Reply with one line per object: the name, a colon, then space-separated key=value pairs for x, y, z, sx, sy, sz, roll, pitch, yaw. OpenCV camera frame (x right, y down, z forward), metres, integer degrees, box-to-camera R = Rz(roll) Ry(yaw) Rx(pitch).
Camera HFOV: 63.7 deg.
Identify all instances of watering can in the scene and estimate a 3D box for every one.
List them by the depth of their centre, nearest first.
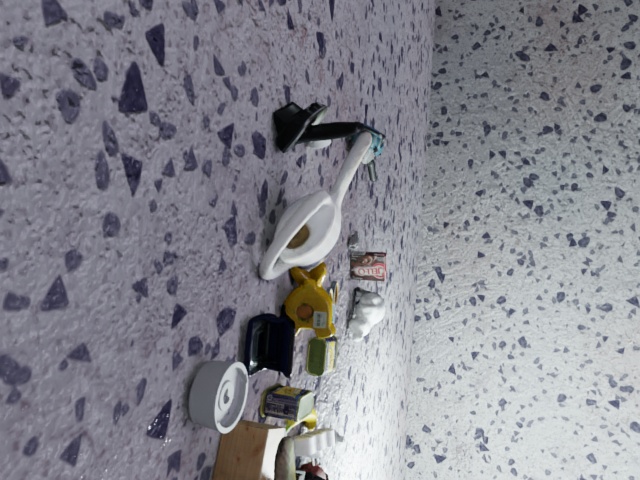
watering can: x=0.003 y=-0.053 z=1.056 sx=0.348 sy=0.105 sz=0.222 roll=-51 pitch=167 yaw=-3

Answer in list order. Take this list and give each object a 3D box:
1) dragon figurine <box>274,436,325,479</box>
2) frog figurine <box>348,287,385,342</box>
dragon figurine: x=-0.070 y=0.507 z=0.824 sx=0.248 sy=0.122 sz=0.401 roll=-59 pitch=147 yaw=-40
frog figurine: x=0.154 y=0.251 z=1.681 sx=0.134 sy=0.122 sz=0.163 roll=102 pitch=-4 yaw=-45
